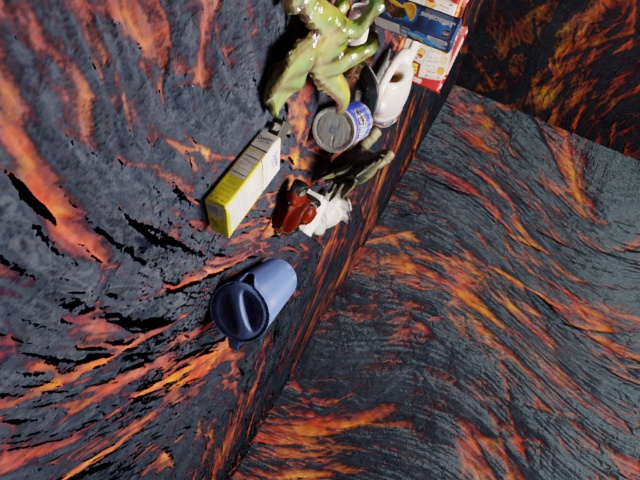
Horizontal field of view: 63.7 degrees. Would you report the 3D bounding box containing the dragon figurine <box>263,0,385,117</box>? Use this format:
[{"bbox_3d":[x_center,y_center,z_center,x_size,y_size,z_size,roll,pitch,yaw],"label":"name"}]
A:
[{"bbox_3d":[-0.014,-0.306,0.898,0.246,0.123,0.401,-39,158,-23],"label":"dragon figurine"}]

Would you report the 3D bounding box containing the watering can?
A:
[{"bbox_3d":[0.228,-0.475,1.520,0.355,0.104,0.219,-56,167,-34],"label":"watering can"}]

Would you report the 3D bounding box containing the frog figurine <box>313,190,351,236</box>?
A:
[{"bbox_3d":[0.005,-0.076,1.502,0.160,0.124,0.135,-21,164,-15],"label":"frog figurine"}]
